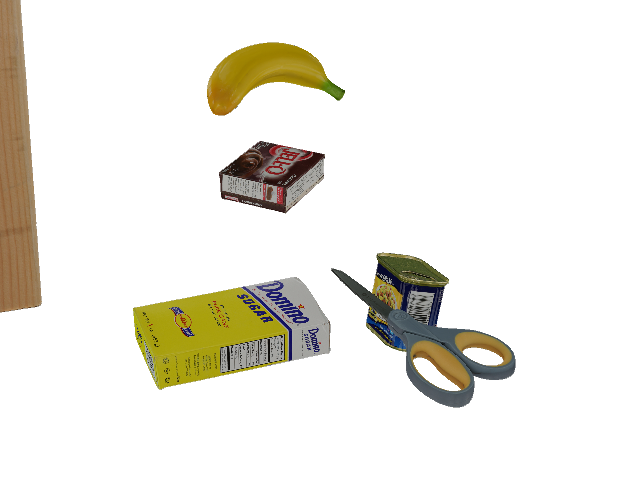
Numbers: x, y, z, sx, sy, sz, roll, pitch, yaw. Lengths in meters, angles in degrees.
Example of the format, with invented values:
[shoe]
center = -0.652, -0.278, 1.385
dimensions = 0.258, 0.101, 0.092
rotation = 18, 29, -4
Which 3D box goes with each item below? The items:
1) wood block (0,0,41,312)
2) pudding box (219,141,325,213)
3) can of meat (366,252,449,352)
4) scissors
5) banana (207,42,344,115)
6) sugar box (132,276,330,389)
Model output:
[wood block]
center = -0.219, -0.065, 0.612
dimensions = 0.090, 0.206, 0.090
rotation = -8, 27, -24
[pudding box]
center = -0.057, -0.078, 1.281
dimensions = 0.090, 0.039, 0.113
rotation = 13, 32, 20
[can of meat]
center = 0.092, 0.068, 1.167
dimensions = 0.057, 0.084, 0.102
rotation = 6, 14, -20
[scissors]
center = 0.086, 0.068, 0.876
dimensions = 0.096, 0.016, 0.202
rotation = -8, 32, -17
[banana]
center = -0.050, -0.153, 0.987
dimensions = 0.070, 0.037, 0.197
rotation = 42, 33, 20
[sugar box]
center = -0.087, 0.088, 1.050
dimensions = 0.176, 0.048, 0.093
rotation = -13, 33, -17
